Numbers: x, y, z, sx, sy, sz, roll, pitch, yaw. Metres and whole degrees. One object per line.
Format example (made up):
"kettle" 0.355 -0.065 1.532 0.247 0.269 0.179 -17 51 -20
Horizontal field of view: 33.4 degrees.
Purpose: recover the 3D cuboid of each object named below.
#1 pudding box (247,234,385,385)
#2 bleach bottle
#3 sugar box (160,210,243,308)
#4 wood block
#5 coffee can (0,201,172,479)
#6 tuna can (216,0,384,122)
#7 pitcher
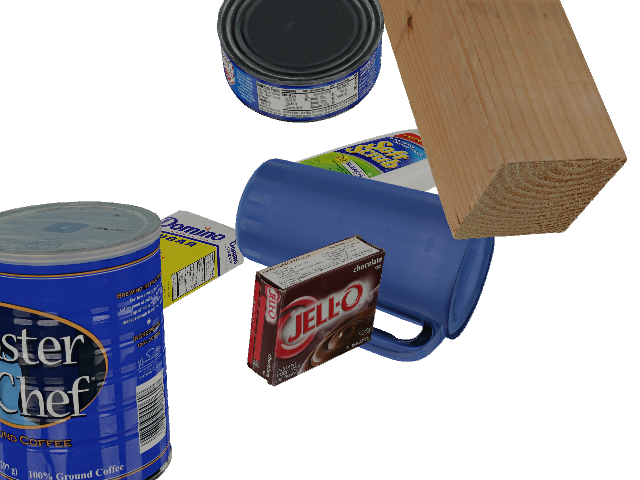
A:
"pudding box" -0.003 0.053 0.847 0.113 0.090 0.039 -22 42 -40
"bleach bottle" 0.077 -0.085 1.223 0.250 0.068 0.103 -24 44 -24
"sugar box" -0.169 0.025 1.100 0.093 0.048 0.175 19 35 30
"wood block" 0.115 -0.113 0.726 0.090 0.206 0.091 -4 -29 -19
"coffee can" -0.136 0.058 0.588 0.103 0.140 0.103 -1 16 0
"tuna can" -0.010 -0.103 0.558 0.086 0.086 0.034 0 -34 1
"pitcher" 0.039 0.008 1.046 0.243 0.145 0.149 17 22 20
